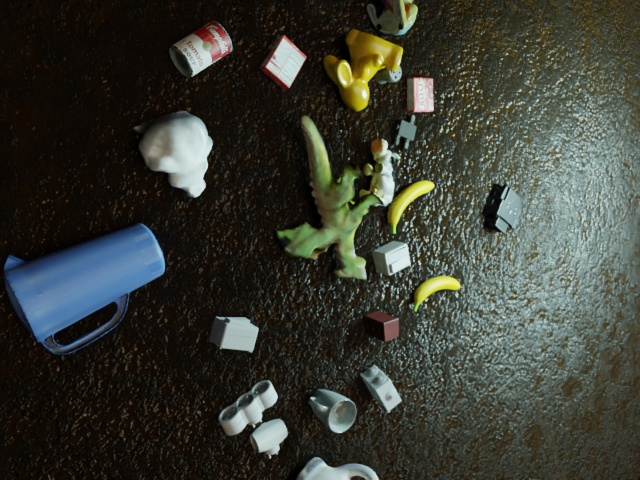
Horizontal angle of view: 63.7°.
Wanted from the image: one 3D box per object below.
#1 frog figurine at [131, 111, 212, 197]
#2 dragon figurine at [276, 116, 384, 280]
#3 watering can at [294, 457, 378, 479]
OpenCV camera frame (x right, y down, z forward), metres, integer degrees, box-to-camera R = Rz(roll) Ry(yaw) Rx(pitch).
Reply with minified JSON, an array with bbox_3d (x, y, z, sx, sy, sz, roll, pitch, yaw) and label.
[{"bbox_3d":[-0.263,-0.156,0.972,0.139,0.122,0.158,-29,102,-49],"label":"frog figurine"},{"bbox_3d":[0.004,-0.060,1.186,0.245,0.123,0.404,-48,119,-11],"label":"dragon figurine"},{"bbox_3d":[-0.003,0.670,1.198,0.352,0.226,0.102,-53,140,-17],"label":"watering can"}]
